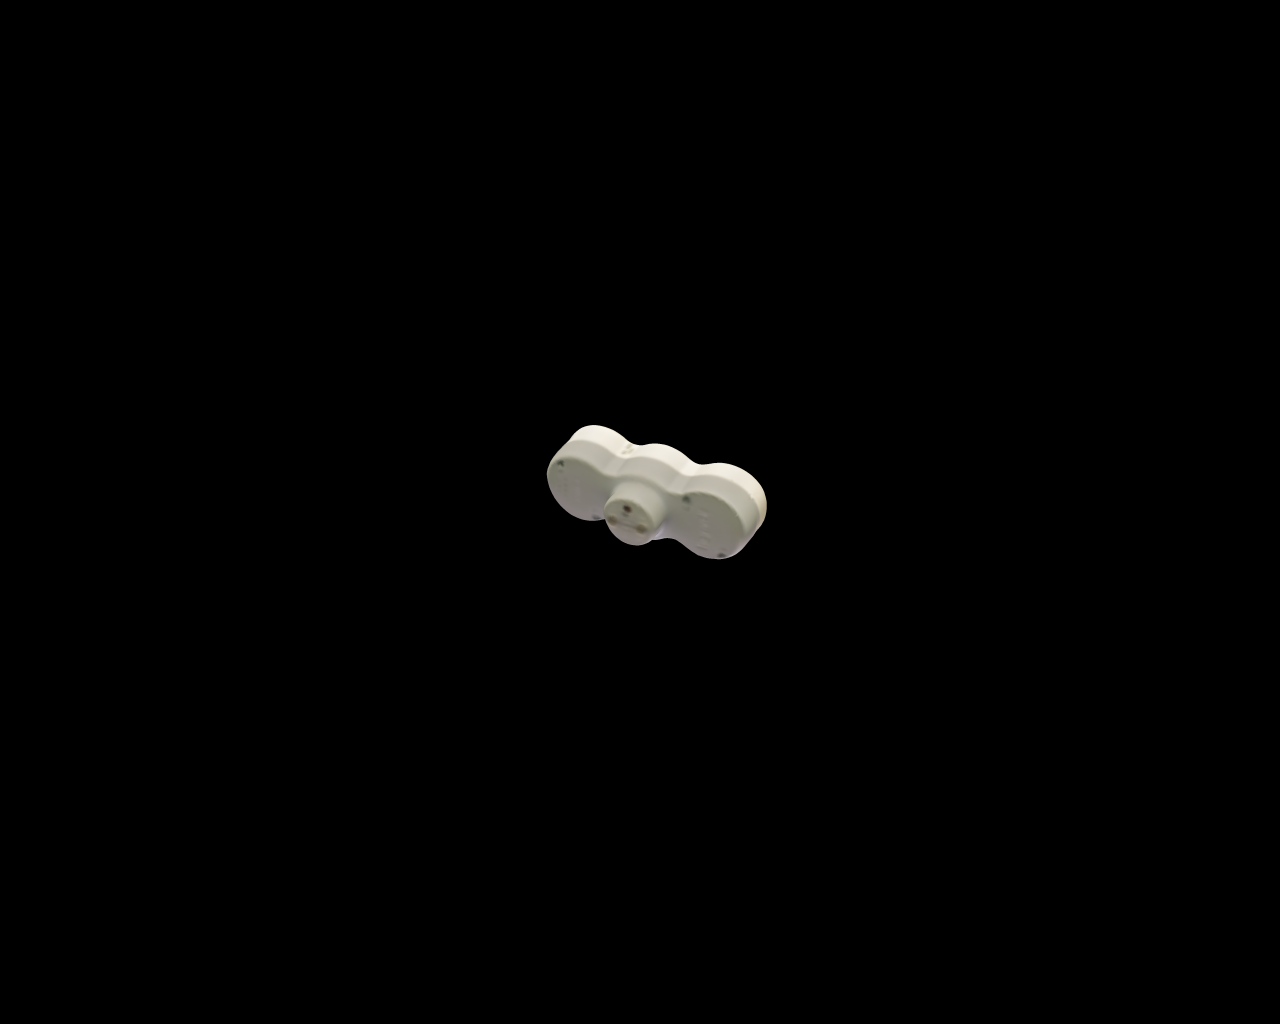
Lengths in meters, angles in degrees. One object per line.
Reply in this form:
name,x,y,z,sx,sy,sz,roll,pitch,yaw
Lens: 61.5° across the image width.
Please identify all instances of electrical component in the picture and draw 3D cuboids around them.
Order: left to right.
electrical component,0.001,-0.003,0.650,0.138,0.052,0.074,17,40,22
